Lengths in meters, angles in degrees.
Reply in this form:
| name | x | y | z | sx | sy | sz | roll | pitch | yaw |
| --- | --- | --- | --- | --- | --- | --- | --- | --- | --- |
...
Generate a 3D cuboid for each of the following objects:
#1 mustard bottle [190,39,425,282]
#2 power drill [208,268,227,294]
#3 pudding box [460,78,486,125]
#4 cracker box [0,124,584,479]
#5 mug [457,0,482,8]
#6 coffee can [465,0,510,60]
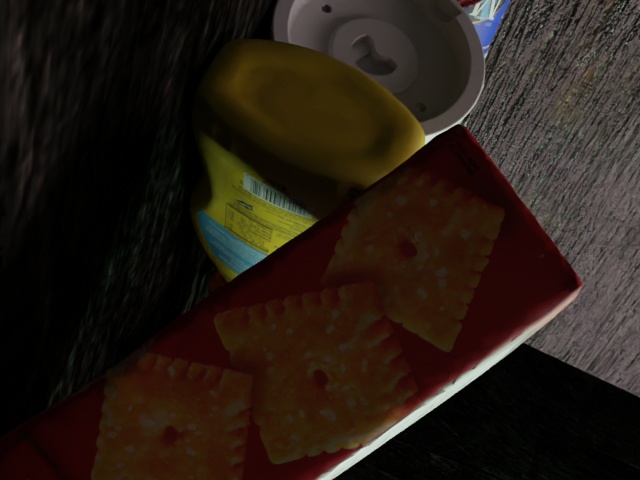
| name | x | y | z | sx | sy | sz | roll | pitch | yaw |
| --- | --- | --- | --- | --- | --- | --- | --- | --- | --- |
| mustard bottle | -0.015 | -0.013 | 0.512 | 0.192 | 0.096 | 0.058 | 107 | 8 | -63 |
| power drill | 0.003 | -0.056 | 0.677 | 0.188 | 0.057 | 0.184 | -61 | -178 | 46 |
| pudding box | 0.083 | -0.138 | 0.932 | 0.039 | 0.113 | 0.090 | -65 | 176 | 32 |
| cracker box | -0.028 | 0.063 | 0.379 | 0.213 | 0.072 | 0.164 | -33 | 170 | -7 |
| mug | 0.081 | -0.200 | 0.617 | 0.117 | 0.093 | 0.081 | -33 | 160 | -17 |
| coffee can | 0.105 | -0.218 | 0.801 | 0.102 | 0.103 | 0.140 | -57 | 171 | -62 |
